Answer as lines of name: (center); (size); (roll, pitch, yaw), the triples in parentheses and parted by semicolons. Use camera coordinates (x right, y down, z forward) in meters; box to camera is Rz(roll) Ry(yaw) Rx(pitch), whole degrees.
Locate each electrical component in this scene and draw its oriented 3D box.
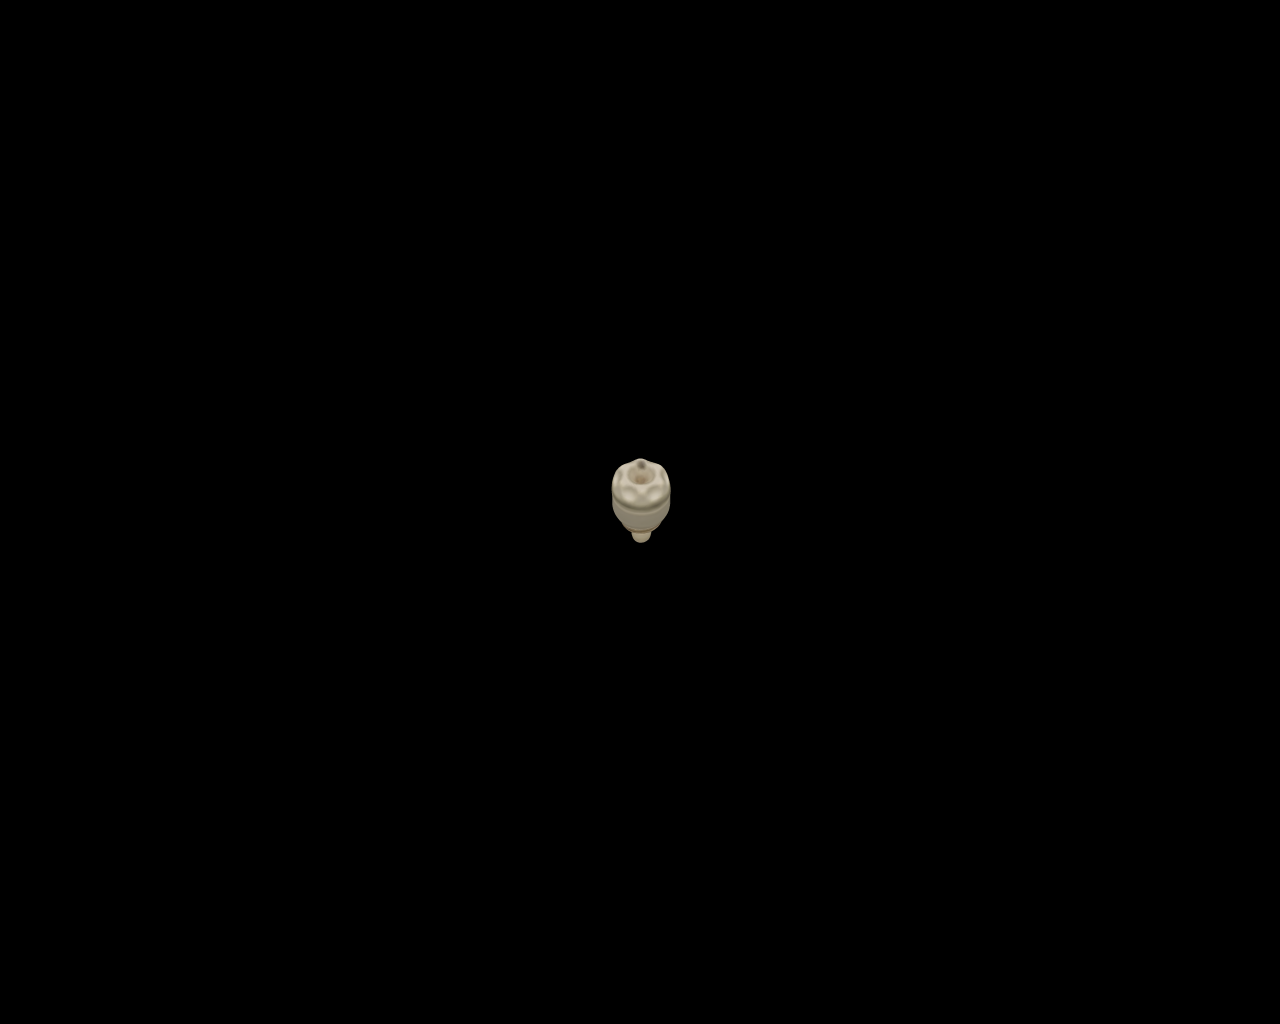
electrical component: (0.001, -0.003, 0.650); (0.035, 0.035, 0.061); (0, -40, 0)
